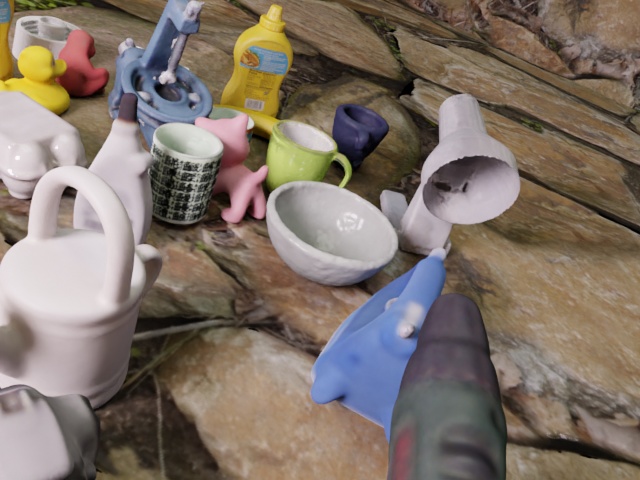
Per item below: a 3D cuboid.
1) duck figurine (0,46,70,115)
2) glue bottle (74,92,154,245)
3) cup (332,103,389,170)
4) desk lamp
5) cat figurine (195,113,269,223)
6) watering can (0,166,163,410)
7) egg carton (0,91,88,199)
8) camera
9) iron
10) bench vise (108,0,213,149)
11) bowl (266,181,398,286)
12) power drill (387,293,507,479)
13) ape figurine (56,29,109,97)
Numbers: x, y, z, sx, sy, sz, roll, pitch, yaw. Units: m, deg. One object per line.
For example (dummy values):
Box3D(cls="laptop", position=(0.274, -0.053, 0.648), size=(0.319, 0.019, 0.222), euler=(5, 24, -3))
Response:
Box3D(cls="duck figurine", position=(-0.383, -0.215, 0.763), size=(0.077, 0.086, 0.105), euler=(36, 35, 19))
Box3D(cls="glue bottle", position=(-0.204, -0.070, 0.586), size=(0.078, 0.173, 0.037), euler=(19, 33, -5))
Box3D(cls="cup", position=(0.056, -0.156, 0.936), size=(0.092, 0.095, 0.117), euler=(16, 34, -11))
Box3D(cls="desk lamp", position=(0.169, -0.080, 0.786), size=(0.118, 0.213, 0.203), euler=(14, 34, -13))
Box3D(cls="cat figurine", position=(-0.111, -0.103, 0.739), size=(0.067, 0.118, 0.127), euler=(-18, 50, -45))
Box3D(cls="watering can", position=(-0.186, 0.038, 0.424), size=(0.101, 0.194, 0.173), euler=(23, 33, 1))
Box3D(cls="egg carton", position=(-0.347, -0.112, 0.655), size=(0.150, 0.069, 0.107), euler=(32, 34, 14))
Box3D(cls="camera", position=(-0.184, 0.165, 0.331), size=(0.144, 0.101, 0.136), euler=(-13, 47, -42))
Box3D(cls="iron", position=(0.090, 0.076, 0.585), size=(0.118, 0.141, 0.259), euler=(28, 33, 8))
Box3D(cls="bench vise", position=(-0.223, -0.230, 0.758), size=(0.207, 0.219, 0.122), euler=(35, 35, 18))
Box3D(cls="bowl", position=(0.006, 0.003, 0.699), size=(0.167, 0.075, 0.167), euler=(16, 34, -11))
Box3D(cls="power drill", position=(0.051, 0.171, 0.366), size=(0.075, 0.208, 0.229), euler=(20, 33, -4))
Box3D(cls="ape figurine", position=(-0.353, -0.264, 0.844), size=(0.077, 0.092, 0.076), euler=(34, 35, 17))
